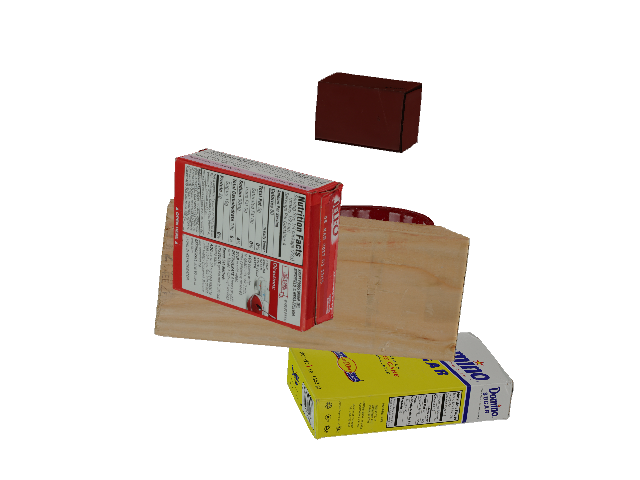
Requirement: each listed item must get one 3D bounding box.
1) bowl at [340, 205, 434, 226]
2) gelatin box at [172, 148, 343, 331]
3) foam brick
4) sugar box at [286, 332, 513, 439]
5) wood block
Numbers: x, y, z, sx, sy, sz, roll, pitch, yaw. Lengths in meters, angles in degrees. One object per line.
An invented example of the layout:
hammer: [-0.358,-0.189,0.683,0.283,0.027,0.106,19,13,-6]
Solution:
bowl: [0.037,0.008,1.099,0.162,0.055,0.162,-1,15,0]
gelatin box: [-0.033,-0.002,0.541,0.089,0.073,0.030,15,23,31]
foam brick: [0.040,-0.108,0.891,0.078,0.051,0.053,11,20,19]
sugar box: [0.067,0.122,0.923,0.176,0.048,0.093,-6,26,-15]
wood block: [-0.010,0.027,0.761,0.206,0.090,0.091,6,5,-7]
